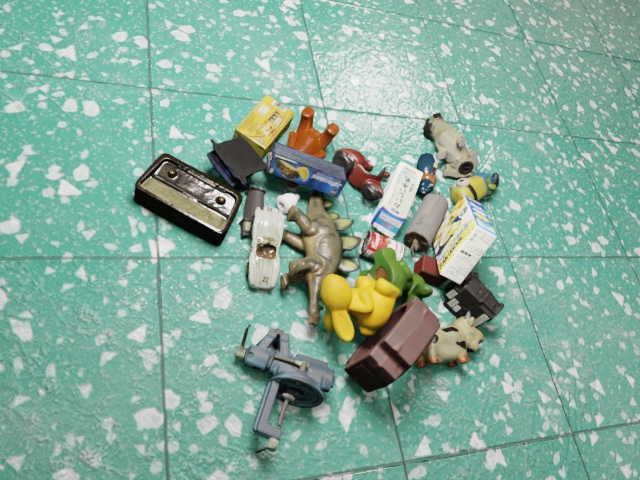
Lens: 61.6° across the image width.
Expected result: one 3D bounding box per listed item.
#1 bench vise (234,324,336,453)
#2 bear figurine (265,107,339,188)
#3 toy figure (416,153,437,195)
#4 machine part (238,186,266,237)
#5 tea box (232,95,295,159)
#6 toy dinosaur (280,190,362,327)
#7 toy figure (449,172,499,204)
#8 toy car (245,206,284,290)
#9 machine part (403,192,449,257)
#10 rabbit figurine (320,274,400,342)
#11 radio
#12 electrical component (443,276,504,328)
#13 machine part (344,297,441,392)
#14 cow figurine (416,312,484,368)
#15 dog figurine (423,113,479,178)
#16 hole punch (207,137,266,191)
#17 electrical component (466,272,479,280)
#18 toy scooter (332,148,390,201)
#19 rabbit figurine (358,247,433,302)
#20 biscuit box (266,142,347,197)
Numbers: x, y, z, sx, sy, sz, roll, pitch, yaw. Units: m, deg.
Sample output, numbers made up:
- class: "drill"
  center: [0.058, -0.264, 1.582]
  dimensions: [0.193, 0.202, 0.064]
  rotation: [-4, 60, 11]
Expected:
- class: "bench vise"
  center: [-0.087, 0.304, 1.098]
  dimensions: [0.223, 0.128, 0.241]
  rotation: [26, 48, -9]
- class: "bear figurine"
  center: [-0.053, -0.241, 1.423]
  dimensions: [0.120, 0.132, 0.196]
  rotation: [36, 48, 4]
- class: "toy figure"
  center: [0.315, -0.189, 1.584]
  dimensions: [0.058, 0.064, 0.154]
  rotation: [23, 54, -21]
- class: "machine part"
  center: [-0.160, -0.067, 1.331]
  dimensions: [0.084, 0.039, 0.139]
  rotation: [1, 63, -13]
- class: "tea box"
  center: [-0.153, -0.300, 1.447]
  dimensions: [0.098, 0.068, 0.169]
  rotation: [35, 55, -1]
- class: "toy dinosaur"
  center: [-0.003, -0.004, 1.327]
  dimensions: [0.198, 0.105, 0.471]
  rotation: [14, 55, -24]
- class: "toy figure"
  center: [0.471, -0.154, 1.621]
  dimensions: [0.180, 0.082, 0.089]
  rotation: [-16, 69, -32]
- class: "toy car"
  center: [-0.129, 0.016, 1.264]
  dimensions: [0.073, 0.056, 0.201]
  rotation: [9, 76, -18]
- class: "machine part"
  center: [0.295, -0.050, 1.488]
  dimensions: [0.079, 0.079, 0.243]
  rotation: [36, 55, -1]
- class: "rabbit figurine"
  center: [0.065, 0.139, 1.199]
  dimensions: [0.173, 0.122, 0.162]
  rotation: [28, 88, -34]
- class: "radio"
  center: [-0.305, -0.097, 1.263]
  dimensions: [0.229, 0.073, 0.131]
  rotation: [30, 55, -5]
- class: "electrical component"
  center: [0.386, 0.156, 1.385]
  dimensions: [0.134, 0.115, 0.058]
  rotation: [46, 53, 5]
- class: "machine part"
  center: [0.162, 0.234, 1.192]
  dimensions: [0.087, 0.201, 0.201]
  rotation: [44, 54, 2]
- class: "cow figurine"
  center: [0.320, 0.245, 1.326]
  dimensions: [0.195, 0.085, 0.127]
  rotation: [2, 69, -26]
- class: "dog figurine"
  center: [0.406, -0.293, 1.676]
  dimensions: [0.172, 0.121, 0.191]
  rotation: [57, 14, -37]
- class: "hole punch"
  center: [-0.215, -0.179, 1.323]
  dimensions: [0.142, 0.092, 0.116]
  rotation: [54, 38, 7]
- class: "electrical component"
  center: [0.400, 0.112, 1.473]
  dimensions: [0.094, 0.021, 0.063]
  rotation: [-1, 63, -24]
- class: "toy scooter"
  center: [0.127, -0.192, 1.500]
  dimensions: [0.184, 0.075, 0.135]
  rotation: [48, 46, 12]
- class: "rabbit figurine"
  center: [0.210, 0.105, 1.327]
  dimensions: [0.170, 0.121, 0.159]
  rotation: [16, 18, -41]
- class: "biscuit box"
  center: [-0.032, -0.174, 1.347]
  dimensions: [0.202, 0.059, 0.063]
  rotation: [18, 39, -20]
